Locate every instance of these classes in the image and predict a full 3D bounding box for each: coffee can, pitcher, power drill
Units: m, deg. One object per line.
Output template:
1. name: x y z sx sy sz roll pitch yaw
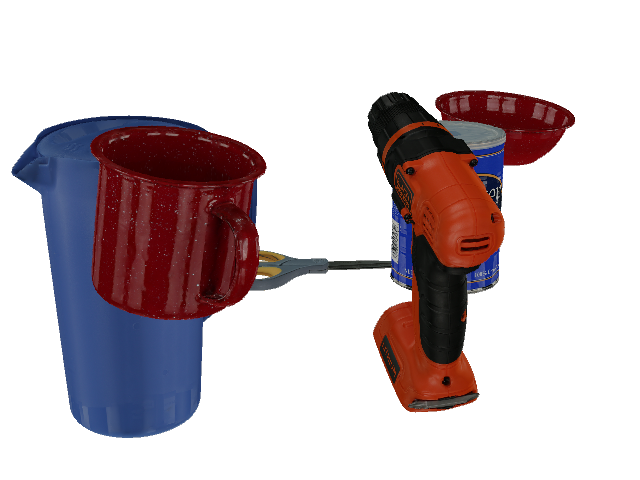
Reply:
1. coffee can: 0.116 -0.032 0.985 0.103 0.140 0.103 0 17 0
2. pitcher: -0.141 0.027 0.851 0.149 0.243 0.144 8 22 18
3. power drill: 0.069 0.009 0.737 0.057 0.188 0.184 -8 34 -9

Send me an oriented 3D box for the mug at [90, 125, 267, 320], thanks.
1. mug: -0.072 -0.005 0.571 0.093 0.081 0.117 -12 31 -43

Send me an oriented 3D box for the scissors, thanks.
1. scissors: -0.011 0.035 1.158 0.202 0.016 0.096 5 22 5

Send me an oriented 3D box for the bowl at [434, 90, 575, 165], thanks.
1. bowl: 0.210 -0.128 1.240 0.162 0.055 0.162 4 23 -2
